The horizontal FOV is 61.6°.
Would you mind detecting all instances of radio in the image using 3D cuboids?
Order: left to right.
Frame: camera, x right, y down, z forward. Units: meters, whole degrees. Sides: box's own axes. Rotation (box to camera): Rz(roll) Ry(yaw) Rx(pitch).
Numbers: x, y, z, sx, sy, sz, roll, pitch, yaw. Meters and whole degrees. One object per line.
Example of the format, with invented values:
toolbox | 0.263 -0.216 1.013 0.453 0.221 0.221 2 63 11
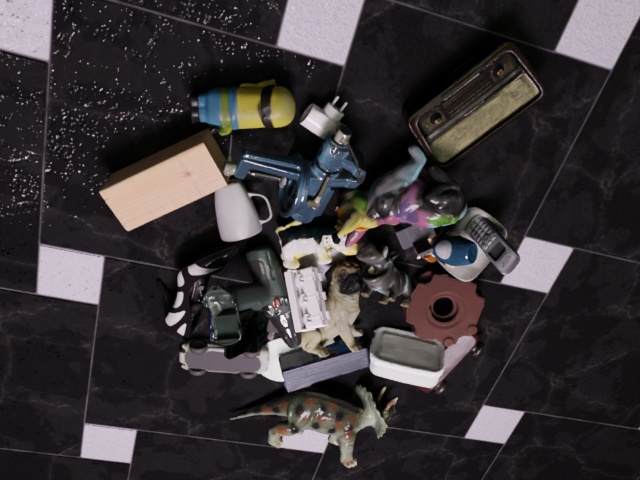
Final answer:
radio | 0.269 -0.246 0.963 0.229 0.073 0.131 -37 116 14

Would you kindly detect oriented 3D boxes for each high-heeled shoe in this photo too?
high-heeled shoe | -0.233 0.109 1.092 0.249 0.086 0.145 -25 100 28

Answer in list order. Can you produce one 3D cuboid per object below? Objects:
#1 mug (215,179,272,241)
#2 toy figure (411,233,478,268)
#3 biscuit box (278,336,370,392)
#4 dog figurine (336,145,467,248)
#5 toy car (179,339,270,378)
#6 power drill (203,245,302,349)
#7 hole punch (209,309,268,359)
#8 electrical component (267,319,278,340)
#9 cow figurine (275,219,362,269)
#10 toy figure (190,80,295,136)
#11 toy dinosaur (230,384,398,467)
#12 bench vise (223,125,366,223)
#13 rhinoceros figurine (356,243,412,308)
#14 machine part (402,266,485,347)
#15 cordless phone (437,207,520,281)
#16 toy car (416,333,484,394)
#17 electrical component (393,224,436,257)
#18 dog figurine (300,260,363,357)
mug | -0.151 -0.062 1.020 0.110 0.081 0.107 -13 110 8
toy figure | 0.239 0.015 1.071 0.057 0.155 0.064 42 68 -38
biscuit box | 0.011 0.276 1.221 0.203 0.059 0.062 -14 119 -6
dog figurine | 0.136 -0.053 0.996 0.219 0.192 0.108 -41 158 0
toy car | -0.214 0.264 1.207 0.202 0.056 0.073 5 112 -4
power drill | -0.121 0.135 1.051 0.086 0.207 0.231 -10 96 39
hole punch | -0.177 0.177 1.155 0.116 0.092 0.142 -16 120 -39
electrical component | -0.086 0.186 1.197 0.063 0.021 0.094 12 117 -12
cow figurine | -0.001 -0.004 1.077 0.167 0.068 0.098 -9 114 -2
toy figure | -0.133 -0.224 0.926 0.180 0.089 0.082 -2 126 -7
toy dinosaur | 0.001 0.411 1.284 0.405 0.131 0.192 14 104 -8
bench vise | -0.047 -0.122 0.955 0.240 0.129 0.223 9 148 -22
rhinoceros figurine | 0.134 0.069 1.089 0.073 0.112 0.190 7 160 36
machine part | 0.268 0.144 1.171 0.179 0.056 0.179 0 107 1
cordless phone | 0.319 0.034 1.062 0.088 0.184 0.146 24 114 -23
toy car | 0.297 0.281 1.271 0.089 0.053 0.202 33 113 -4
electrical component | 0.185 -0.017 1.057 0.075 0.119 0.047 -23 119 10
dog figurine | 0.013 0.137 1.149 0.172 0.121 0.190 -9 105 -4
